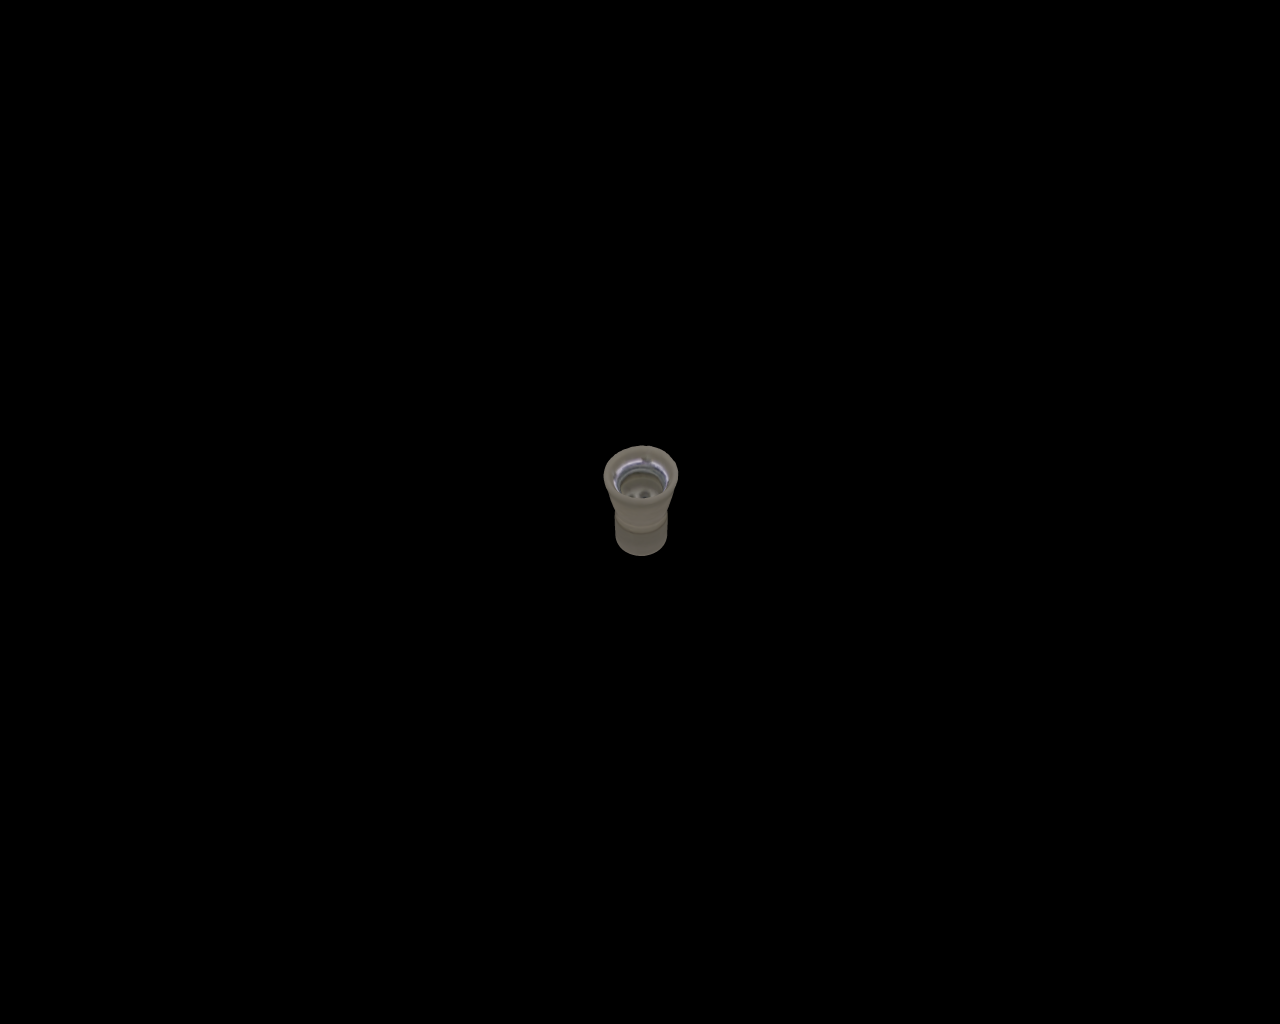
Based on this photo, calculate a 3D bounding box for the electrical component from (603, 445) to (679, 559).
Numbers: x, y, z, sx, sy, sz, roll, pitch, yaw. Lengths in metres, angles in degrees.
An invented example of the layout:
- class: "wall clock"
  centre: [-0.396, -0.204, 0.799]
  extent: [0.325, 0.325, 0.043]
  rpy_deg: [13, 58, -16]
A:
- class: "electrical component"
  centre: [0.001, -0.003, 0.650]
  extent: [0.044, 0.044, 0.065]
  rpy_deg: [0, -40, 0]
